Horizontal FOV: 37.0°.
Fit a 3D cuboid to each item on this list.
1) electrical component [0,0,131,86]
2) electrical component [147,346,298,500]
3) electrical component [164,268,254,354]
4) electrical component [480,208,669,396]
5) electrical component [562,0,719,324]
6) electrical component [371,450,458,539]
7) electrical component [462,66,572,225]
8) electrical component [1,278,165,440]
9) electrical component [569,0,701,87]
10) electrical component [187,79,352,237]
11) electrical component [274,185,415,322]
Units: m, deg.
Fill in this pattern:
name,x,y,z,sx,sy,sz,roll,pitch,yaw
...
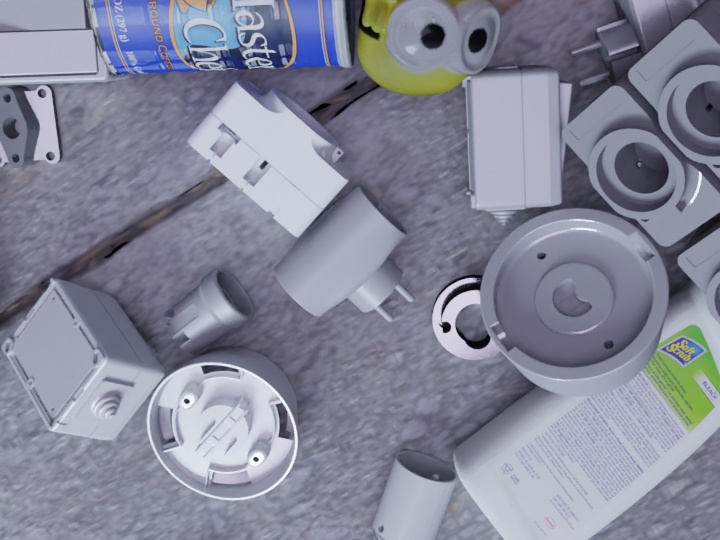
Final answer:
name,x,y,z,sx,sy,sz,roll,pitch,yaw
electrical component,-0.194,-0.144,0.652,0.096,0.061,0.061,-1,102,3
electrical component,-0.087,0.099,0.697,0.099,0.064,0.099,1,102,3
electrical component,-0.098,0.028,0.696,0.046,0.040,0.040,-36,98,14
electrical component,0.131,0.024,0.648,0.108,0.060,0.108,-7,65,15
electrical component,0.213,-0.044,0.586,0.186,0.060,0.105,47,135,1
electrical component,0.032,0.167,0.717,0.043,0.043,0.081,18,102,-1
electrical component,0.095,-0.075,0.652,0.061,0.061,0.096,-3,102,3
electrical component,-0.169,0.062,0.678,0.061,0.061,0.096,-51,54,11
electrical component,0.165,-0.133,0.644,0.077,0.047,0.065,-18,101,6
electrical component,-0.052,-0.073,0.665,0.089,0.050,0.055,41,101,-6
electrical component,0.000,0.000,0.683,0.077,0.043,0.079,-44,105,10
